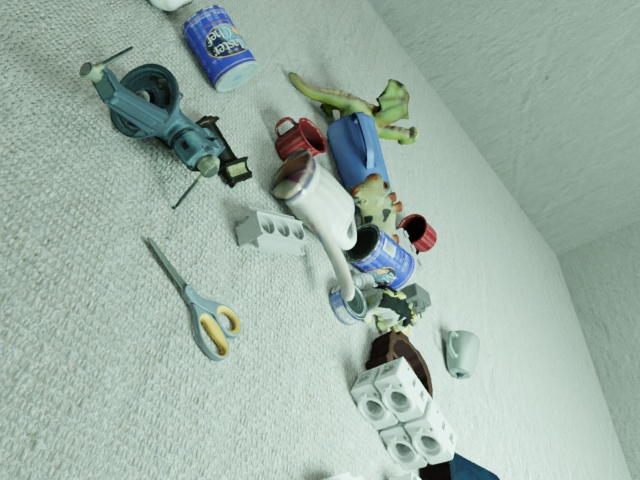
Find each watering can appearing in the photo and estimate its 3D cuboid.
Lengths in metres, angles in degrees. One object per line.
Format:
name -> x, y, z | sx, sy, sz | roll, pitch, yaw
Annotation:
watering can -> 0.003, -0.053, 1.044 | 0.221, 0.103, 0.356 | 43, 26, -27

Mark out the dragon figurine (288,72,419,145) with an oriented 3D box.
dragon figurine -> 0.128, -0.367, 1.410 | 0.405, 0.240, 0.125 | 37, 41, -37

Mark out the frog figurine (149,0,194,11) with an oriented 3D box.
frog figurine -> -0.282, -0.512, 0.992 | 0.138, 0.160, 0.121 | -17, 110, -27
